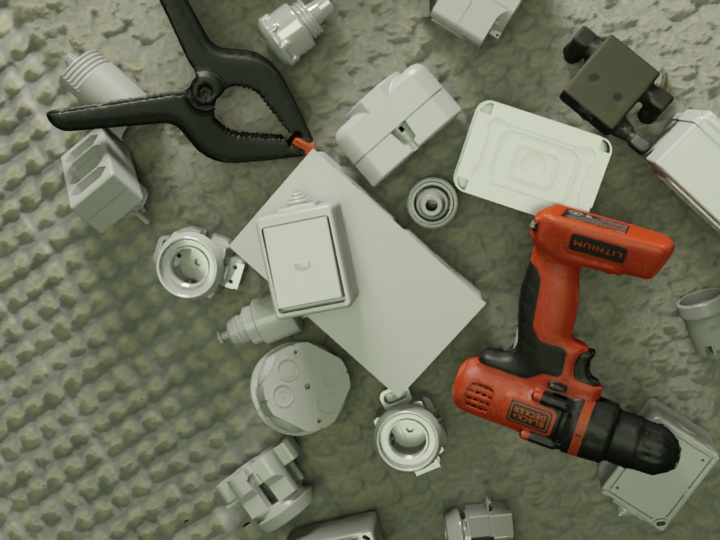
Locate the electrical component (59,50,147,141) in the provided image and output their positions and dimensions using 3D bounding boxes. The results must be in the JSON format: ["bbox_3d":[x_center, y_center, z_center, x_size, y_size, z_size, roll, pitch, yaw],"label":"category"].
[{"bbox_3d":[-0.217,-0.152,0.909,0.081,0.043,0.043,42,99,0],"label":"electrical component"}]

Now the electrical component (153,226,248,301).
[{"bbox_3d":[-0.140,-0.005,0.912,0.078,0.057,0.058,18,99,3],"label":"electrical component"}]

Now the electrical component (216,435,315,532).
[{"bbox_3d":[-0.076,0.188,0.930,0.078,0.058,0.057,-35,90,9],"label":"electrical component"}]

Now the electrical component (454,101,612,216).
[{"bbox_3d":[0.139,-0.086,0.875,0.113,0.057,0.078,19,99,3],"label":"electrical component"}]

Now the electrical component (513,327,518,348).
[{"bbox_3d":[0.146,0.068,0.902,0.040,0.040,0.046,9,92,4],"label":"electrical component"}]

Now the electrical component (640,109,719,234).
[{"bbox_3d":[0.280,-0.069,0.837,0.109,0.108,0.056,43,102,-1],"label":"electrical component"}]

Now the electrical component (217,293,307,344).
[{"bbox_3d":[-0.085,0.044,0.921,0.078,0.040,0.040,-21,94,8],"label":"electrical component"}]

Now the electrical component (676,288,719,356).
[{"bbox_3d":[0.287,0.043,0.885,0.040,0.040,0.046,-20,101,8],"label":"electrical component"}]

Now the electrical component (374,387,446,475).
[{"bbox_3d":[0.042,0.138,0.912,0.058,0.057,0.078,-24,94,8],"label":"electrical component"}]

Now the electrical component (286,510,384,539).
[{"bbox_3d":[-0.025,0.252,0.930,0.096,0.061,0.061,-14,95,7],"label":"electrical component"}]

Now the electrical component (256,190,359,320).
[{"bbox_3d":[-0.042,-0.014,0.837,0.062,0.061,0.096,-11,96,7],"label":"electrical component"}]

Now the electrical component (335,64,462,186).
[{"bbox_3d":[0.029,-0.122,0.883,0.095,0.053,0.059,-41,92,9],"label":"electrical component"}]

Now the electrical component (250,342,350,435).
[{"bbox_3d":[-0.050,0.099,0.908,0.080,0.051,0.080,2,81,-16],"label":"electrical component"}]

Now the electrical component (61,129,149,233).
[{"bbox_3d":[-0.206,-0.066,0.908,0.047,0.083,0.076,-38,130,9],"label":"electrical component"}]

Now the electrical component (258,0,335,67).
[{"bbox_3d":[-0.050,-0.202,0.887,0.062,0.048,0.048,-37,92,2],"label":"electrical component"}]

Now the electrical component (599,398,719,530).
[{"bbox_3d":[0.243,0.164,0.896,0.062,0.061,0.096,32,106,1],"label":"electrical component"}]

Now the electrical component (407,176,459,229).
[{"bbox_3d":[0.060,-0.055,0.884,0.043,0.062,0.043,1,97,5],"label":"electrical component"}]

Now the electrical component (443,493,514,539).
[{"bbox_3d":[0.102,0.227,0.923,0.055,0.048,0.066,-6,96,-1],"label":"electrical component"}]

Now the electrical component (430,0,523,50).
[{"bbox_3d":[0.104,-0.227,0.864,0.056,0.050,0.089,32,99,1],"label":"electrical component"}]

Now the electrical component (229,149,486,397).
[{"bbox_3d":[0.000,0.000,0.897,0.186,0.060,0.105,42,99,0],"label":"electrical component"}]
